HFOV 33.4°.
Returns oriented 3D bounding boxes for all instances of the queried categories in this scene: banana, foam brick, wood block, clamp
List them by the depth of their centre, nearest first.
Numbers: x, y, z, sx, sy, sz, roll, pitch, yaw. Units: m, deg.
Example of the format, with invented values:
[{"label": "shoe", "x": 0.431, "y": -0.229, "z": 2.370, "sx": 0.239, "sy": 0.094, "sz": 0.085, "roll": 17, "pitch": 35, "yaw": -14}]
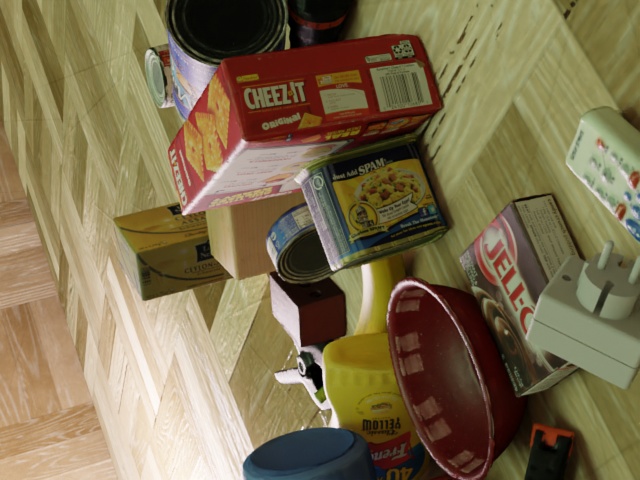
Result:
[{"label": "clamp", "x": 0.143, "y": 0.235, "z": 0.741, "sx": 0.164, "sy": 0.036, "sz": 0.210, "roll": -21, "pitch": -60, "yaw": -71}, {"label": "banana", "x": 0.045, "y": 0.063, "z": 0.938, "sx": 0.037, "sy": 0.069, "sz": 0.198, "roll": 33, "pitch": 126, "yaw": 32}, {"label": "wood block", "x": -0.070, "y": -0.077, "z": 1.100, "sx": 0.090, "sy": 0.090, "sz": 0.206, "roll": -143, "pitch": 43, "yaw": -59}, {"label": "foam brick", "x": -0.013, "y": 0.066, "z": 1.102, "sx": 0.078, "sy": 0.052, "sz": 0.051, "roll": 44, "pitch": 142, "yaw": 52}, {"label": "clamp", "x": -0.008, "y": 0.139, "z": 1.152, "sx": 0.172, "sy": 0.039, "sz": 0.120, "roll": -131, "pitch": 33, "yaw": -49}]

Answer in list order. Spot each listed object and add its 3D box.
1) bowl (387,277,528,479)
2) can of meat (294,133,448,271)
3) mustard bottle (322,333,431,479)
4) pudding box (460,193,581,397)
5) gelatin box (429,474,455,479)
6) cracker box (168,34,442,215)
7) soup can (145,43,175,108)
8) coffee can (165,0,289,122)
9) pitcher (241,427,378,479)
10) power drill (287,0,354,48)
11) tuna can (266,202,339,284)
[{"label": "bowl", "x": 0.110, "y": 0.099, "z": 0.810, "sx": 0.162, "sy": 0.055, "sz": 0.162, "roll": 165, "pitch": 90, "yaw": -71}, {"label": "can of meat", "x": 0.042, "y": -0.029, "z": 0.842, "sx": 0.084, "sy": 0.102, "sz": 0.058, "roll": 70, "pitch": 158, "yaw": 9}, {"label": "mustard bottle", "x": 0.051, "y": 0.174, "z": 0.952, "sx": 0.058, "sy": 0.096, "sz": 0.192, "roll": -98, "pitch": 6, "yaw": -58}, {"label": "pudding box", "x": 0.143, "y": 0.038, "z": 0.716, "sx": 0.090, "sy": 0.039, "sz": 0.113, "roll": 120, "pitch": 132, "yaw": -61}, {"label": "gelatin box", "x": 0.107, "y": 0.255, "z": 0.954, "sx": 0.089, "sy": 0.030, "sz": 0.073, "roll": 120, "pitch": 132, "yaw": -60}, {"label": "cracker box", "x": -0.023, "y": -0.092, "z": 0.875, "sx": 0.214, "sy": 0.164, "sz": 0.072, "roll": 146, "pitch": 110, "yaw": -67}, {"label": "soup can", "x": -0.133, "y": -0.187, "z": 1.169, "sx": 0.069, "sy": 0.102, "sz": 0.068, "roll": -14, "pitch": 90, "yaw": 68}, {"label": "coffee can", "x": -0.082, "y": -0.163, "z": 0.941, "sx": 0.140, "sy": 0.102, "sz": 0.103, "roll": 103, "pitch": 147, "yaw": -69}, {"label": "pitcher", "x": 0.018, "y": 0.283, "z": 0.897, "sx": 0.149, "sy": 0.145, "sz": 0.243, "roll": -68, "pitch": -34, "yaw": -78}, {"label": "power drill", "x": -0.026, "y": -0.261, "z": 0.924, "sx": 0.188, "sy": 0.057, "sz": 0.184, "roll": 62, "pitch": 158, "yaw": 27}, {"label": "tuna can", "x": -0.007, "y": 0.001, "z": 1.000, "sx": 0.086, "sy": 0.086, "sz": 0.034, "roll": 102, "pitch": 148, "yaw": -49}]
